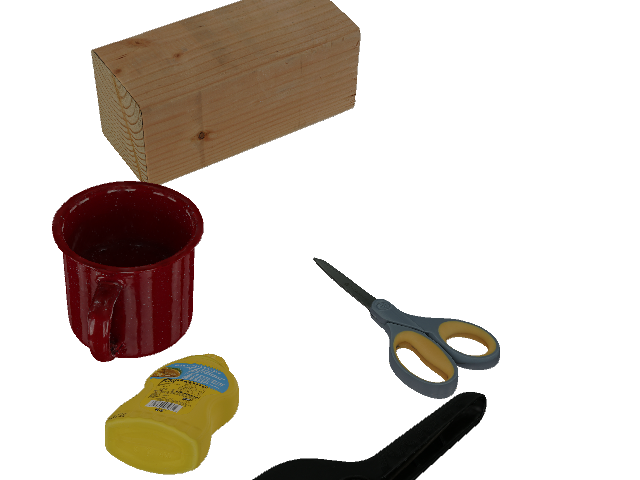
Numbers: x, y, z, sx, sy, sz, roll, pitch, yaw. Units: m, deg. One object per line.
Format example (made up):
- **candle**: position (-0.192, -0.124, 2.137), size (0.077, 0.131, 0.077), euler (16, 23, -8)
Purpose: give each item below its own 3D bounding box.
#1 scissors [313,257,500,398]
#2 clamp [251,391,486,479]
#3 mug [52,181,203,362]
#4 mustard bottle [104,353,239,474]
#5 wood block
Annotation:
- **scissors**: position (0.071, 0.059, 0.863), size (0.096, 0.016, 0.202), euler (-9, 33, -17)
- **clamp**: position (0.026, 0.157, 0.650), size (0.210, 0.036, 0.164), euler (-7, 29, 3)
- **mug**: position (-0.123, 0.028, 0.676), size (0.093, 0.081, 0.117), euler (7, 38, 1)
- **mustard bottle**: position (-0.134, 0.161, 1.068), size (0.096, 0.058, 0.191), euler (7, 20, 13)
- **wood block**: position (-0.077, -0.135, 0.905), size (0.205, 0.091, 0.090), euler (-24, 52, -24)
